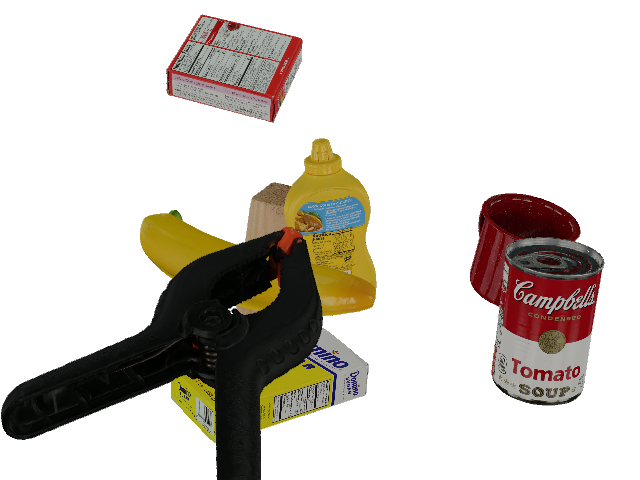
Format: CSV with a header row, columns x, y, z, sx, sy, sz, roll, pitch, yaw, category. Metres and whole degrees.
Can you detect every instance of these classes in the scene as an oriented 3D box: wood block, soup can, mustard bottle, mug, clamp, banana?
x,y,z,sx,sy,sz,roll,pitch,yaw,category
-0.050,0.039,1.412,0.090,0.206,0.090,14,21,13,wood block
0.160,0.057,0.759,0.068,0.102,0.068,2,22,-1,soup can
0.009,-0.021,1.195,0.096,0.192,0.058,-9,24,-7,mustard bottle
0.184,0.007,1.019,0.093,0.081,0.117,-6,35,-26,mug
-0.043,0.055,0.482,0.120,0.039,0.171,29,48,22,clamp
-0.058,0.013,0.697,0.198,0.037,0.069,22,37,37,banana

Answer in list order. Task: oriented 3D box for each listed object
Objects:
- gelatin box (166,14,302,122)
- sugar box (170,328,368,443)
x,y,z,sx,sy,sz,roll,pitch,yaw,category
-0.066,-0.135,0.833,0.089,0.073,0.030,15,-39,8,gelatin box
-0.049,0.138,1.057,0.175,0.048,0.093,-16,32,-31,sugar box
